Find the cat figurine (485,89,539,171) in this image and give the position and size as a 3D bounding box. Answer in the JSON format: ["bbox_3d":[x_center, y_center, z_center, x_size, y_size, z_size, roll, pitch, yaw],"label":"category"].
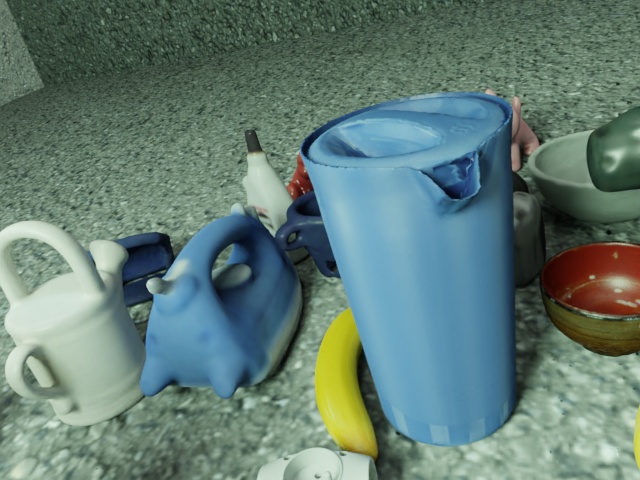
[{"bbox_3d":[0.262,-0.163,0.819,0.067,0.118,0.128,10,36,39],"label":"cat figurine"}]

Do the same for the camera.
[{"bbox_3d":[0.186,-0.034,0.631,0.142,0.101,0.137,15,39,44],"label":"camera"}]

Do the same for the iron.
[{"bbox_3d":[-0.091,0.037,0.582,0.118,0.142,0.258,-4,29,19],"label":"iron"}]

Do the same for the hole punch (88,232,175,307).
[{"bbox_3d":[-0.244,0.025,0.733,0.109,0.091,0.101,-19,28,-9],"label":"hole punch"}]

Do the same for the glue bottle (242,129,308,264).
[{"bbox_3d":[-0.065,-0.055,0.709,0.077,0.173,0.037,13,38,42],"label":"glue bottle"}]

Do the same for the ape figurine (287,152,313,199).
[{"bbox_3d":[-0.013,-0.091,0.842,0.077,0.092,0.076,-7,28,14],"label":"ape figurine"}]

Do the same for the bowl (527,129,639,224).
[{"bbox_3d":[0.327,-0.066,0.653,0.167,0.075,0.167,-11,27,6],"label":"bowl"}]

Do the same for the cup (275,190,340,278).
[{"bbox_3d":[0.006,0.002,0.653,0.118,0.095,0.091,-31,32,-30],"label":"cup"}]

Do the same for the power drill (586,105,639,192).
[{"bbox_3d":[0.335,-0.040,0.452,0.229,0.209,0.075,-6,28,15],"label":"power drill"}]

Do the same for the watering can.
[{"bbox_3d":[-0.236,0.065,0.541,0.101,0.194,0.172,-16,27,-3],"label":"watering can"}]
